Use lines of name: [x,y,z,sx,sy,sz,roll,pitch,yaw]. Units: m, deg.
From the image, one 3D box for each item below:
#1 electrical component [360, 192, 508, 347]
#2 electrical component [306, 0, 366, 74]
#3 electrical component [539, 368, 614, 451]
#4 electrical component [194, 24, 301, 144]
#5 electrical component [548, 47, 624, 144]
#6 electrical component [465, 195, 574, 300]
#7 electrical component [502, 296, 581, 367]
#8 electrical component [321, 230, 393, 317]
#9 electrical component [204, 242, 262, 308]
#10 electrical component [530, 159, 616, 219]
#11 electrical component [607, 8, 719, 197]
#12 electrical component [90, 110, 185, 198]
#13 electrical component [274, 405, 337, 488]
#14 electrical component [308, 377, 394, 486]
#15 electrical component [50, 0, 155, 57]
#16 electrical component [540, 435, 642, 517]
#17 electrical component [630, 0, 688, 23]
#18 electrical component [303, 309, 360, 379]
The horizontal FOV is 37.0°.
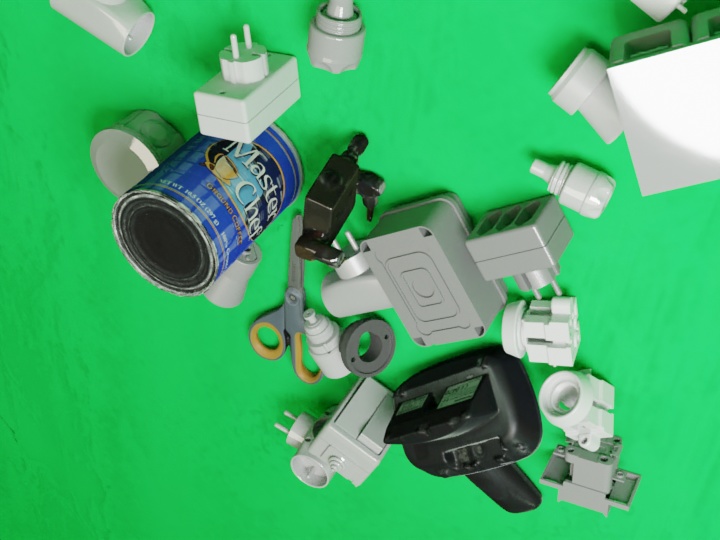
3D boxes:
electrical component: [0.063,0.000,0.890,0.078,0.057,0.113,-14,116,39]
electrical component: [-0.017,-0.183,0.806,0.043,0.043,0.062,24,132,15]
electrical component: [0.181,0.112,0.896,0.048,0.066,0.055,-13,150,40]
electrical component: [-0.090,-0.155,0.847,0.047,0.083,0.075,14,131,24]
electrical component: [0.164,-0.120,0.738,0.055,0.045,0.045,38,136,1]
electrical component: [0.133,-0.009,0.845,0.066,0.047,0.076,-14,116,39]
electrical component: [0.149,0.049,0.884,0.055,0.048,0.066,2,125,23]
electrical component: [0.000,0.000,0.940,0.077,0.044,0.079,-13,116,39]
electrical component: [-0.120,0.000,1.021,0.044,0.044,0.065,37,131,2]
electrical component: [0.155,-0.065,0.796,0.061,0.035,0.035,28,135,14]
electrical component: [0.237,-0.113,0.657,0.150,0.061,0.089,-13,116,21]
electrical component: [-0.202,-0.102,0.985,0.080,0.051,0.080,18,132,21]
electrical component: [-0.047,0.167,1.081,0.079,0.077,0.044,28,135,12]
electrical component: [0.000,0.154,1.026,0.062,0.096,0.061,36,136,2]
electrical component: [-0.211,-0.230,0.893,0.077,0.044,0.079,34,136,5]
electrical component: [0.205,0.176,0.950,0.081,0.042,0.063,14,129,23]
electrical component: [0.177,-0.191,0.676,0.078,0.040,0.040,39,136,0]
electrical component: [-0.031,0.067,1.009,0.040,0.040,0.078,-3,134,35]
